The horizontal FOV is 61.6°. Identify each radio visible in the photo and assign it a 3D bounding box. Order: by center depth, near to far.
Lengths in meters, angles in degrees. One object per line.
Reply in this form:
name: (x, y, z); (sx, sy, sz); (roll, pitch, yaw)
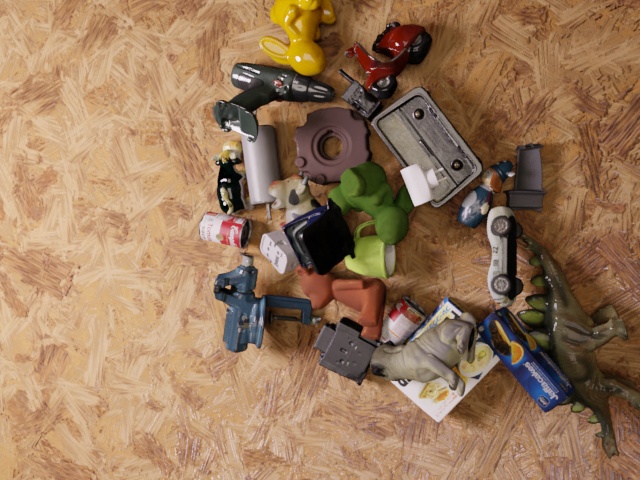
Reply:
radio: (0.225, -0.192, 1.109); (0.131, 0.073, 0.229); (-37, 89, 15)

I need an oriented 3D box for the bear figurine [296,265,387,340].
bear figurine: (0.039, 0.124, 1.140); (0.196, 0.120, 0.132); (6, 61, 11)

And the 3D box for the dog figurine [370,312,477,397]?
dog figurine: (0.205, 0.212, 1.079); (0.191, 0.121, 0.172); (12, 62, 30)

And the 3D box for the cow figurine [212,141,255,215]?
cow figurine: (-0.201, -0.139, 1.194); (0.068, 0.098, 0.167); (-8, 93, 19)

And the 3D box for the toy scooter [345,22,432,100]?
toy scooter: (0.132, -0.382, 1.100); (0.135, 0.075, 0.184); (36, 78, 16)

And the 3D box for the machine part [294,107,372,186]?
machine part: (0.028, -0.202, 1.161); (0.179, 0.056, 0.179); (1, 94, 11)

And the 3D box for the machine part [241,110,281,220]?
machine part: (-0.127, -0.164, 1.186); (0.079, 0.079, 0.243); (-8, 93, 12)

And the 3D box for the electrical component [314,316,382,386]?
electrical component: (0.058, 0.240, 1.193); (0.134, 0.058, 0.114); (25, 97, 8)

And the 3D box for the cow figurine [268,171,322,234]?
cow figurine: (-0.028, -0.059, 1.147); (0.195, 0.085, 0.127); (36, 95, -18)

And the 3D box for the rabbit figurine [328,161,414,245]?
rabbit figurine: (0.122, -0.066, 1.102); (0.170, 0.159, 0.121); (57, 140, 13)

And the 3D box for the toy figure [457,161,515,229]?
toy figure: (0.339, -0.097, 1.098); (0.064, 0.057, 0.154); (38, 104, 39)

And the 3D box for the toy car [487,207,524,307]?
toy car: (0.369, 0.034, 1.077); (0.056, 0.073, 0.201); (-4, 81, 40)

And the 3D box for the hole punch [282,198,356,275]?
hole punch: (-0.002, -0.003, 1.095); (0.116, 0.092, 0.142); (-36, 113, -25)

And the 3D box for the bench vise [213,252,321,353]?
bench vise: (-0.118, 0.145, 1.197); (0.241, 0.129, 0.223); (7, 87, -9)

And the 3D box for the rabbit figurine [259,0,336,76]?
rabbit figurine: (-0.044, -0.423, 1.119); (0.162, 0.122, 0.173); (-14, 89, 13)

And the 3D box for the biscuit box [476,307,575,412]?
biscuit box: (0.396, 0.227, 1.040); (0.203, 0.059, 0.062); (53, 126, 23)

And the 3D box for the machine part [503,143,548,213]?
machine part: (0.421, -0.127, 1.094); (0.084, 0.039, 0.138); (6, 98, 17)

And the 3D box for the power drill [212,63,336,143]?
power drill: (-0.108, -0.294, 1.121); (0.232, 0.085, 0.207); (23, 57, 16)

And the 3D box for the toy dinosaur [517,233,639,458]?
toy dinosaur: (0.502, 0.195, 1.073); (0.199, 0.105, 0.471); (-14, 81, 17)

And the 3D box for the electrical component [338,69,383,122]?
electrical component: (0.076, -0.305, 1.132); (0.119, 0.075, 0.047); (39, 101, 2)
